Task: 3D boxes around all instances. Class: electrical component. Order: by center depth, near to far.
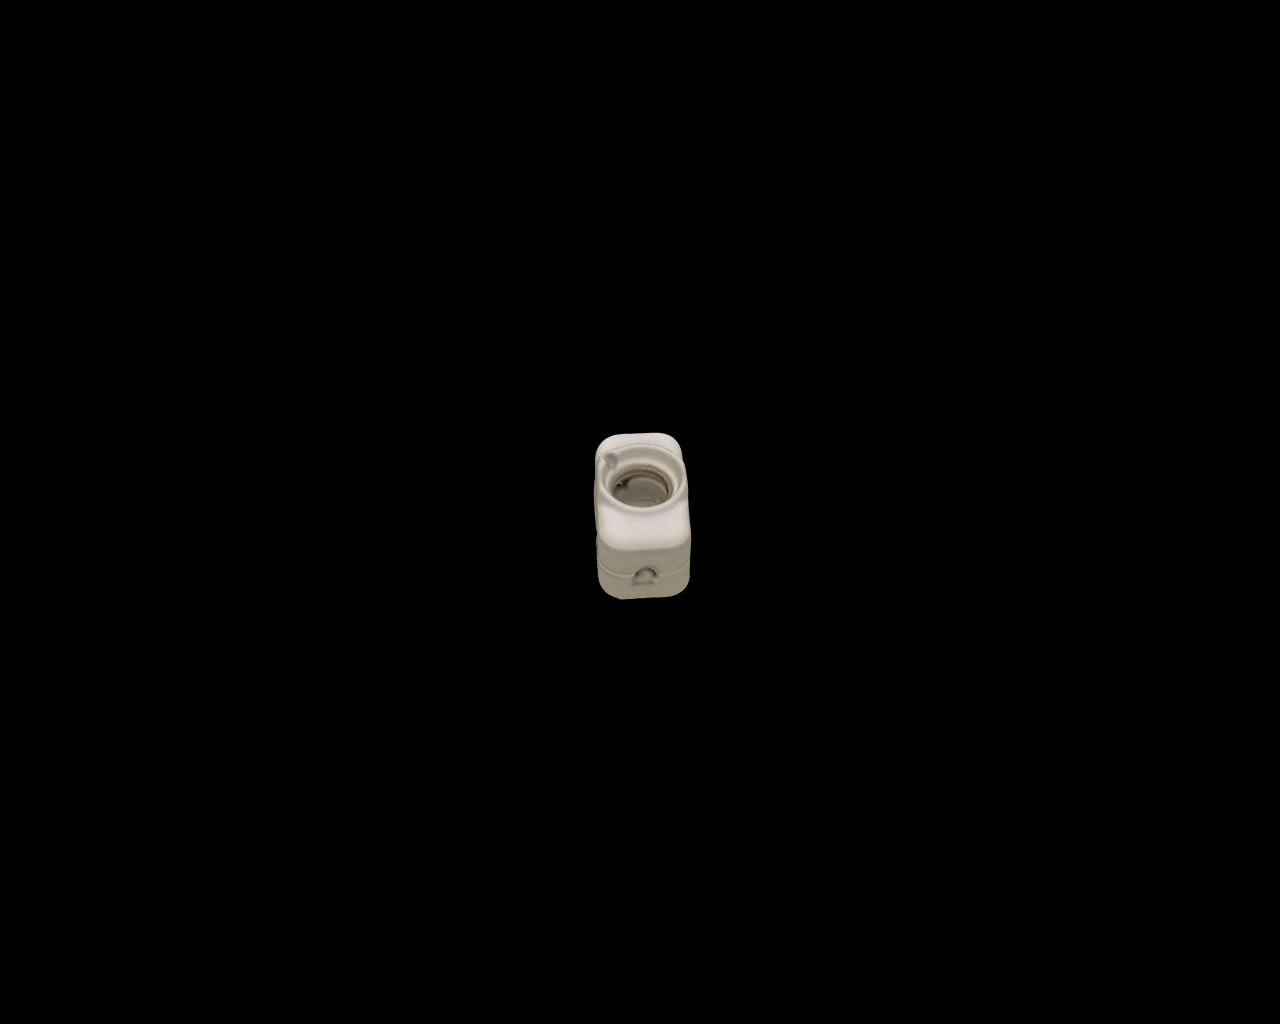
[{"bbox_3d":[0.001,-0.003,0.650,0.054,0.095,0.059,-2,-43,-2],"label":"electrical component"}]
